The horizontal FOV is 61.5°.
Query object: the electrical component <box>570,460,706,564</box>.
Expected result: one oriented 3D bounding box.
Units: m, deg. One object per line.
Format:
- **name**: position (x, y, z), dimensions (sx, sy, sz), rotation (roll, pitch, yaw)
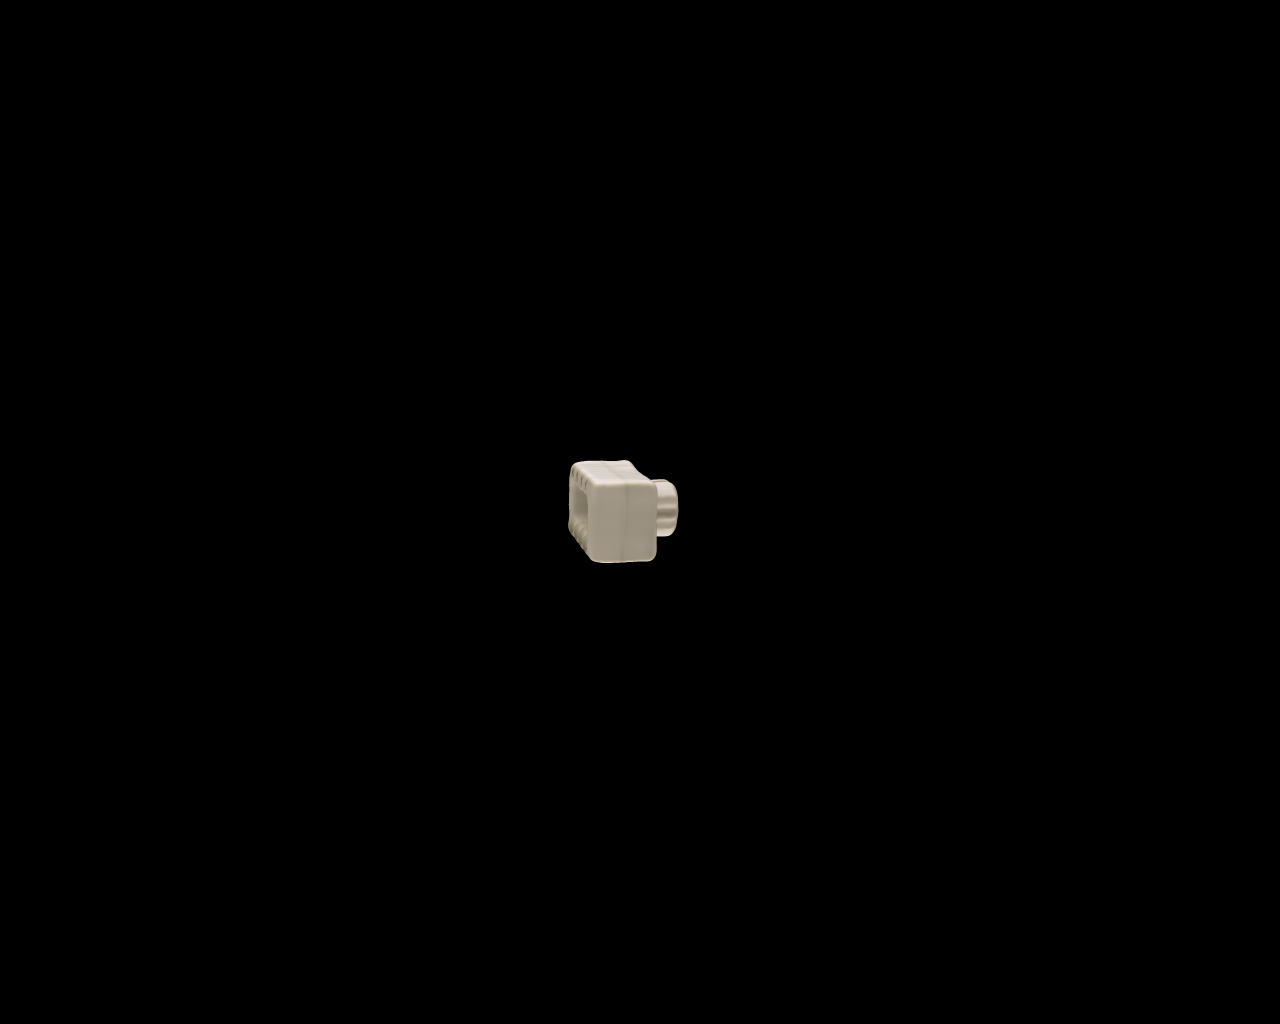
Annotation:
- **electrical component**: position (0.001, -0.003, 0.650), dimensions (0.076, 0.047, 0.083), rotation (-2, 12, -11)
